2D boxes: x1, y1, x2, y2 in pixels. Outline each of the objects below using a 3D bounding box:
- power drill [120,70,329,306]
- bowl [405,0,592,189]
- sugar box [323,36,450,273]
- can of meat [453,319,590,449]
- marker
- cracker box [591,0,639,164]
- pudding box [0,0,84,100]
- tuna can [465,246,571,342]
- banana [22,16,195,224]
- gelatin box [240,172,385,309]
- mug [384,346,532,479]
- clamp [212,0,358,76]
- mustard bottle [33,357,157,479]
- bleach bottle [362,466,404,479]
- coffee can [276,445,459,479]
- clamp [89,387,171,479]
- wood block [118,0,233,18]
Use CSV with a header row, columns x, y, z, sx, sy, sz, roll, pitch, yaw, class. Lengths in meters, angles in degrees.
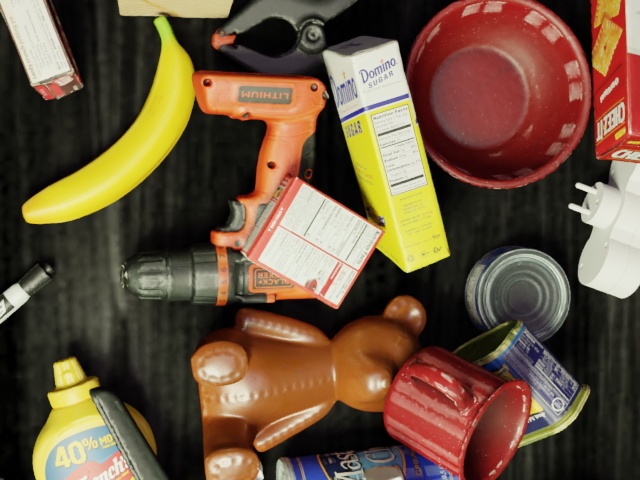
x,y,z,sx,sy,sz,roll,pitch,yaw,class
-0.066,-0.039,0.851,0.184,0.057,0.188,-1,103,-16,power drill
0.142,-0.123,0.897,0.162,0.055,0.162,0,91,-9,bowl
0.051,-0.070,0.847,0.048,0.093,0.176,-21,106,-8,sugar box
0.155,0.121,0.881,0.084,0.102,0.057,46,50,-5,can of meat
-0.261,0.061,0.851,0.121,0.020,0.020,-41,97,-7,marker
0.314,-0.167,0.893,0.164,0.072,0.213,5,75,-9,cracker box
-0.220,-0.168,0.818,0.039,0.090,0.113,-23,94,-8,pudding box
0.170,0.048,0.915,0.086,0.034,0.086,0,91,-9,tuna can
-0.156,-0.081,0.859,0.069,0.037,0.198,34,85,0,banana
-0.005,0.001,0.830,0.089,0.030,0.073,30,91,-21,gelatin box
0.099,0.127,0.813,0.093,0.082,0.117,-55,143,-13,mug
-0.002,-0.180,0.879,0.171,0.039,0.120,3,94,-12,clamp
-0.174,0.186,0.848,0.096,0.058,0.191,-18,93,-10,mustard bottle
0.067,0.289,0.797,0.102,0.068,0.251,-8,102,-9,bleach bottle
0.041,0.220,0.862,0.140,0.103,0.103,-5,92,-10,coffee can
-0.117,0.213,0.816,0.209,0.036,0.164,20,81,-19,clamp
-0.115,-0.286,0.834,0.090,0.091,0.206,0,91,-9,wood block
